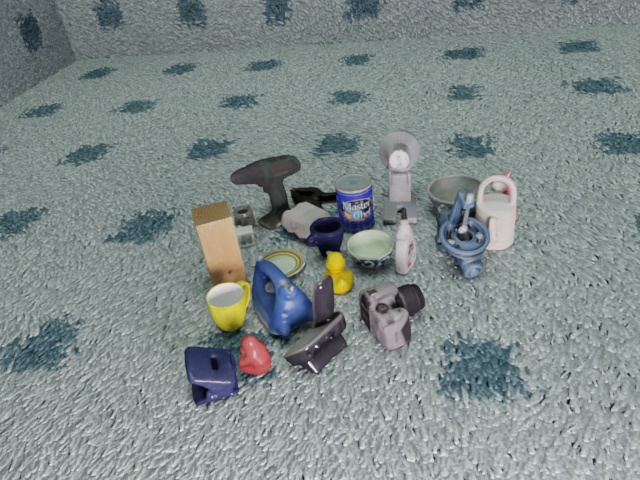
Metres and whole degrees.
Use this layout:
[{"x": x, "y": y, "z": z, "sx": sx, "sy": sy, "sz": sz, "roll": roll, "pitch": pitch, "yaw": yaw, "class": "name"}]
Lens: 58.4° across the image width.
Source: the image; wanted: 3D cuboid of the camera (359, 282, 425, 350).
[{"x": 0.167, "y": 0.147, "z": 1.261, "sx": 0.137, "sy": 0.101, "sz": 0.142, "roll": -18, "pitch": 36, "yaw": -14, "class": "camera"}]

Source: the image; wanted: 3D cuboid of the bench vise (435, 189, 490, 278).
[{"x": 0.327, "y": -0.042, "z": 1.396, "sx": 0.122, "sy": 0.220, "sz": 0.206, "roll": -24, "pitch": 37, "yaw": -21, "class": "bench vise"}]

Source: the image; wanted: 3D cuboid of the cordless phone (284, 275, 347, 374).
[{"x": -0.015, "y": 0.169, "z": 1.190, "sx": 0.093, "sy": 0.185, "sz": 0.148, "roll": 18, "pitch": 42, "yaw": 33, "class": "cordless phone"}]

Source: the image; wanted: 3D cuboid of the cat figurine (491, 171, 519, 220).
[{"x": 0.509, "y": -0.132, "z": 1.580, "sx": 0.067, "sy": 0.118, "sz": 0.127, "roll": -4, "pitch": 35, "yaw": 6, "class": "cat figurine"}]

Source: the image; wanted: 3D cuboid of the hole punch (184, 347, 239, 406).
[{"x": -0.222, "y": 0.266, "z": 1.175, "sx": 0.101, "sy": 0.091, "sz": 0.108, "roll": -15, "pitch": 35, "yaw": -10, "class": "hole punch"}]

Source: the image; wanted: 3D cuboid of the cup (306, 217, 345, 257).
[{"x": 0.014, "y": 0.005, "z": 1.501, "sx": 0.118, "sy": 0.095, "sz": 0.091, "roll": -33, "pitch": 42, "yaw": -32, "class": "cup"}]

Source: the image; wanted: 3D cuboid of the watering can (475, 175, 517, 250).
[{"x": 0.444, "y": -0.084, "z": 1.456, "sx": 0.101, "sy": 0.194, "sz": 0.172, "roll": -7, "pitch": 34, "yaw": 1, "class": "watering can"}]

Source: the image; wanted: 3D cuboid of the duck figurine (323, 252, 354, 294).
[{"x": 0.041, "y": 0.073, "z": 1.406, "sx": 0.077, "sy": 0.086, "sz": 0.104, "roll": -13, "pitch": 35, "yaw": -8, "class": "duck figurine"}]

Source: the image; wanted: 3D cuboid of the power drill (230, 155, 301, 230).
[{"x": -0.145, "y": -0.142, "z": 1.644, "sx": 0.075, "sy": 0.209, "sz": 0.230, "roll": 25, "pitch": 46, "yaw": 38, "class": "power drill"}]

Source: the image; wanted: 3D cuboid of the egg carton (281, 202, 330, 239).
[{"x": -0.037, "y": -0.049, "z": 1.612, "sx": 0.107, "sy": 0.069, "sz": 0.149, "roll": -33, "pitch": 42, "yaw": -32, "class": "egg carton"}]

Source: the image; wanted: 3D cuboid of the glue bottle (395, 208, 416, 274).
[{"x": 0.208, "y": -0.003, "z": 1.406, "sx": 0.037, "sy": 0.173, "sz": 0.078, "roll": 10, "pitch": 38, "yaw": 24, "class": "glue bottle"}]

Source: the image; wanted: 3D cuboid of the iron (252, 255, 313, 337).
[{"x": -0.107, "y": 0.107, "z": 1.337, "sx": 0.119, "sy": 0.142, "sz": 0.257, "roll": -24, "pitch": 38, "yaw": -22, "class": "iron"}]

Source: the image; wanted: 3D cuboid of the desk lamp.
[{"x": 0.229, "y": -0.187, "z": 1.631, "sx": 0.117, "sy": 0.214, "sz": 0.203, "roll": -2, "pitch": 35, "yaw": 9, "class": "desk lamp"}]

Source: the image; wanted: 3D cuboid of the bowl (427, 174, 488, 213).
[{"x": 0.387, "y": -0.117, "z": 1.621, "sx": 0.167, "sy": 0.075, "sz": 0.167, "roll": -5, "pitch": 35, "yaw": 4, "class": "bowl"}]

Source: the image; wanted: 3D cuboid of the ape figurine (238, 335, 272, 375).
[{"x": -0.142, "y": 0.235, "z": 1.203, "sx": 0.078, "sy": 0.092, "sz": 0.075, "roll": -33, "pitch": 41, "yaw": -31, "class": "ape figurine"}]
